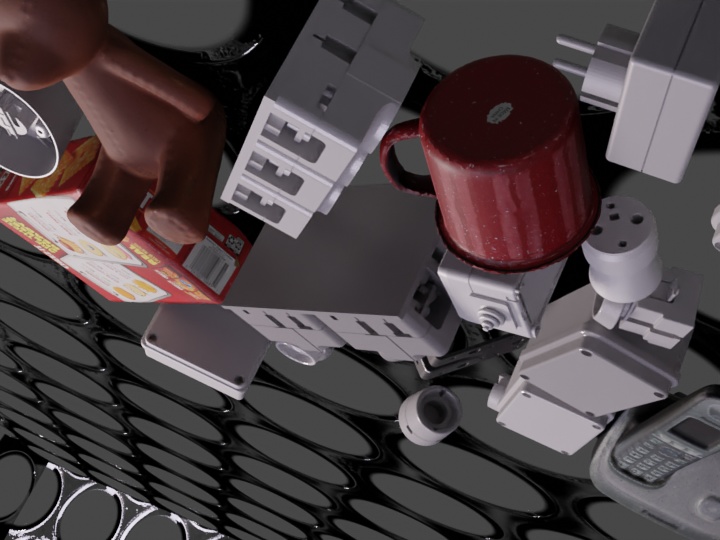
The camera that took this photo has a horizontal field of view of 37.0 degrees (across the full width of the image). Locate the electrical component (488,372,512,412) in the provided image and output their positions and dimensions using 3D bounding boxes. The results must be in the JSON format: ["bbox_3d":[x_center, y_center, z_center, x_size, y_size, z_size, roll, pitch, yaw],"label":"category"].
[{"bbox_3d":[0.142,0.116,0.959,0.046,0.040,0.040,23,159,20],"label":"electrical component"}]

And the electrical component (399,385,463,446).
[{"bbox_3d":[0.072,0.146,1.085,0.055,0.055,0.047,28,155,-6],"label":"electrical component"}]

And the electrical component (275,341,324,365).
[{"bbox_3d":[-0.049,0.056,1.012,0.048,0.055,0.066,30,158,-9],"label":"electrical component"}]

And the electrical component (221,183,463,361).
[{"bbox_3d":[0.000,0.000,0.762,0.186,0.105,0.060,1,147,47],"label":"electrical component"}]

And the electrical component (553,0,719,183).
[{"bbox_3d":[0.126,-0.090,0.496,0.076,0.047,0.083,21,159,14],"label":"electrical component"}]

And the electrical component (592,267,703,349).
[{"bbox_3d":[0.182,0.019,0.687,0.055,0.048,0.066,17,158,3],"label":"electrical component"}]

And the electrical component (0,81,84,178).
[{"bbox_3d":[-0.267,-0.125,0.833,0.099,0.064,0.099,22,158,10],"label":"electrical component"}]

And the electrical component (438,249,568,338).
[{"bbox_3d":[0.087,-0.006,0.663,0.061,0.096,0.061,15,156,28],"label":"electrical component"}]

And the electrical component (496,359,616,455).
[{"bbox_3d":[0.163,0.102,0.878,0.078,0.057,0.113,24,158,5],"label":"electrical component"}]

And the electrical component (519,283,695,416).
[{"bbox_3d":[0.173,0.058,0.766,0.078,0.057,0.113,29,158,-8],"label":"electrical component"}]

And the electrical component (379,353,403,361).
[{"bbox_3d":[0.043,0.059,0.942,0.046,0.040,0.040,-8,141,46],"label":"electrical component"}]

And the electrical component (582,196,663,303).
[{"bbox_3d":[0.156,-0.012,0.642,0.045,0.045,0.055,14,155,27],"label":"electrical component"}]

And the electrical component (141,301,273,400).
[{"bbox_3d":[-0.136,0.052,1.031,0.109,0.108,0.056,26,161,1],"label":"electrical component"}]

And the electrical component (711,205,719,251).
[{"bbox_3d":[0.223,-0.038,0.493,0.078,0.057,0.113,26,159,0],"label":"electrical component"}]

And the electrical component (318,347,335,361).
[{"bbox_3d":[-0.042,0.074,1.077,0.035,0.035,0.061,25,160,4],"label":"electrical component"}]

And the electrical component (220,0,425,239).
[{"bbox_3d":[-0.022,-0.086,0.612,0.062,0.089,0.150,29,158,-6],"label":"electrical component"}]
